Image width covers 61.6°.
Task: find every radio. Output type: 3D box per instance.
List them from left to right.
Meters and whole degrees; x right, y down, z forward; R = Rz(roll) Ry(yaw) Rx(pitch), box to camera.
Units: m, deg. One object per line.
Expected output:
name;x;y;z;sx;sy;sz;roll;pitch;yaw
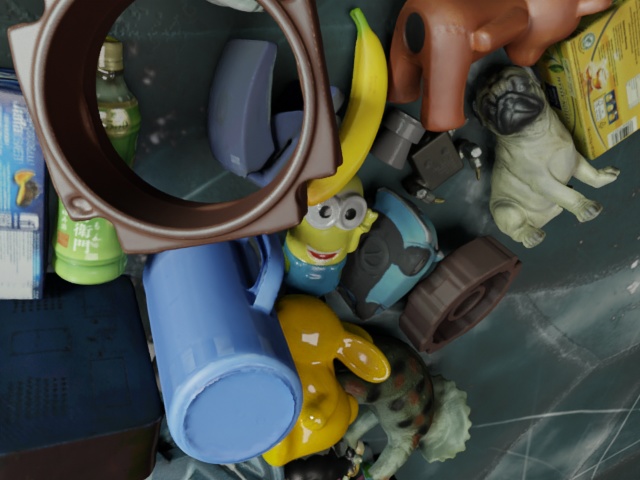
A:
radio;-0.229;0.120;0.496;0.131;0.230;0.073;1;121;-29

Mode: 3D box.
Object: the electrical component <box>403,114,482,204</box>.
electrical component;0.143;-0.090;0.632;0.102;0.045;0.078;-32;129;-2

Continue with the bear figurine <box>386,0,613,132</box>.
bear figurine;0.172;-0.197;0.535;0.196;0.120;0.131;-14;129;-21

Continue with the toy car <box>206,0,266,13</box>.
toy car;-0.120;-0.241;0.406;0.201;0.074;0.056;32;101;-35

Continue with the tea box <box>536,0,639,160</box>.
tea box;0.320;-0.191;0.628;0.098;0.068;0.169;-33;126;-1

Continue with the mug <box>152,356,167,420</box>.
mug;-0.152;0.164;0.631;0.109;0.107;0.081;33;103;-31

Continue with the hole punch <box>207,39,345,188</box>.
hole punch;-0.058;-0.115;0.482;0.092;0.142;0.115;33;91;-36

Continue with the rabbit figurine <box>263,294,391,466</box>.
rabbit figurine;-0.006;0.142;0.598;0.162;0.122;0.173;-5;104;-9

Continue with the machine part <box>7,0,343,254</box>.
machine part;-0.092;-0.098;0.381;0.201;0.087;0.201;-9;106;5

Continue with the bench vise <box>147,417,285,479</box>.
bench vise;-0.118;0.265;0.690;0.240;0.224;0.128;-14;114;-54

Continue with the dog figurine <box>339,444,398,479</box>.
dog figurine;0.092;0.459;0.856;0.108;0.219;0.191;-33;127;4

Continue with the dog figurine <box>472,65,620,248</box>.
dog figurine;0.232;-0.101;0.651;0.190;0.121;0.172;47;136;-5

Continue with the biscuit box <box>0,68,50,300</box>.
biscuit box;-0.273;-0.045;0.474;0.059;0.063;0.202;3;119;-24

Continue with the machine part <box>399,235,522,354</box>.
machine part;0.182;0.072;0.708;0.179;0.056;0.179;-30;149;-20

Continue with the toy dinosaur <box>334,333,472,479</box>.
toy dinosaur;0.095;0.210;0.767;0.192;0.131;0.404;-38;124;-12

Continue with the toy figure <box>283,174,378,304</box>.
toy figure;-0.005;-0.002;0.606;0.082;0.089;0.180;-13;135;-33

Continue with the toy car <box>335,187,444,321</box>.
toy car;0.089;0.020;0.648;0.103;0.109;0.161;-5;133;-41

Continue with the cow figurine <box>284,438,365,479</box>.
cow figurine;0.008;0.337;0.817;0.167;0.098;0.068;10;110;-28
